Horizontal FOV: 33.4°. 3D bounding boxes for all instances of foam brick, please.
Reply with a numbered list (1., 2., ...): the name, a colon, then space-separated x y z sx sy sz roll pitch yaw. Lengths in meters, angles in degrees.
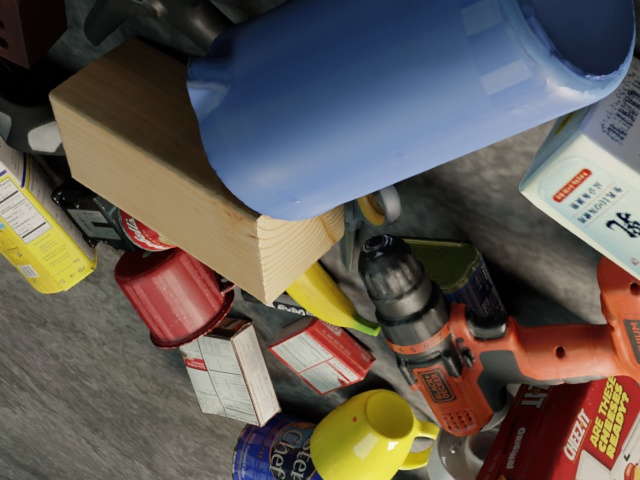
1. foam brick: -0.233 -0.182 0.819 0.053 0.051 0.078 27 149 12

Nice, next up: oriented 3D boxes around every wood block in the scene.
1. wood block: -0.089 -0.056 0.779 0.206 0.090 0.091 31 145 27

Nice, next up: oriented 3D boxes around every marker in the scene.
1. marker: -0.024 0.057 0.979 0.121 0.020 0.020 11 142 35

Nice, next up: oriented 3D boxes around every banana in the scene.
1. banana: -0.019 0.007 0.891 0.070 0.037 0.197 -12 126 34

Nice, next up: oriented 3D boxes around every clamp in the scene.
1. clamp: -0.099 -0.158 0.688 0.164 0.036 0.210 21 164 8

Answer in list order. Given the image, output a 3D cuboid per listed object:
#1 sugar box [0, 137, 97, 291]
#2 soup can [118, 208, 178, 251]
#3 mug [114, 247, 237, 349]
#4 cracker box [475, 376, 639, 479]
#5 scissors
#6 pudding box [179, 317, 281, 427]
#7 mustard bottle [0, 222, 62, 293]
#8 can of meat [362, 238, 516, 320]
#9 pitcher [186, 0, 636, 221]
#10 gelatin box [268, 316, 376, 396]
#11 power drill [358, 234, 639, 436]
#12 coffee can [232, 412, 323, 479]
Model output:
1. sugar box: -0.284 -0.042 1.024 0.176 0.048 0.093 52 -174 -29
2. soup can: -0.117 -0.029 0.896 0.068 0.068 0.102 48 150 -21
3. mug: -0.129 0.037 0.999 0.117 0.093 0.081 -20 120 18
4. cracker box: 0.212 0.206 0.817 0.072 0.164 0.213 -7 130 46
5. scissors: 0.034 -0.011 0.803 0.096 0.016 0.202 50 162 38
6. pudding box: -0.097 0.134 1.111 0.090 0.039 0.113 5 123 39
7. mustard bottle: -0.331 -0.028 1.119 0.096 0.058 0.191 -2 134 51
8. can of meat: 0.090 0.047 0.821 0.102 0.057 0.084 4 135 40
9. pitcher: 0.055 -0.096 0.605 0.243 0.149 0.145 -15 108 49
10. gelatin box: 0.001 0.107 1.014 0.073 0.030 0.089 42 148 -9
11. power drill: 0.135 0.054 0.727 0.188 0.057 0.184 -12 128 26
12. coffee can: -0.009 0.248 1.147 0.141 0.102 0.102 10 141 36
